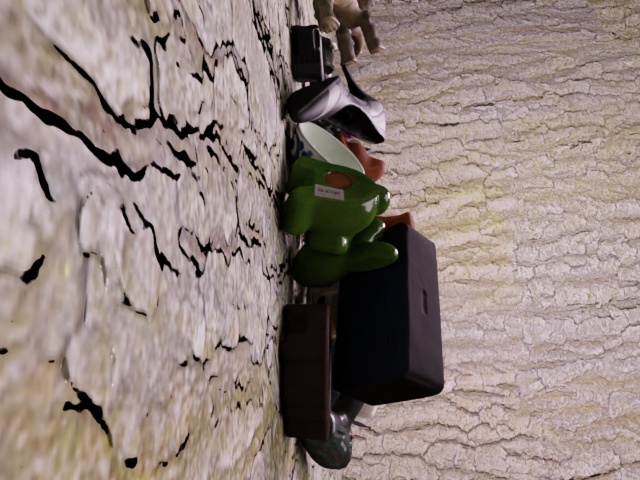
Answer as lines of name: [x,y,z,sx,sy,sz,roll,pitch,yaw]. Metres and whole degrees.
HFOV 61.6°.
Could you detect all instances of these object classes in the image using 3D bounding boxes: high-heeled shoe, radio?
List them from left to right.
high-heeled shoe: [0.032,-0.171,0.798,0.145,0.086,0.249,64,36,-21]
radio: [0.090,0.101,0.728,0.073,0.131,0.230,33,46,-31]

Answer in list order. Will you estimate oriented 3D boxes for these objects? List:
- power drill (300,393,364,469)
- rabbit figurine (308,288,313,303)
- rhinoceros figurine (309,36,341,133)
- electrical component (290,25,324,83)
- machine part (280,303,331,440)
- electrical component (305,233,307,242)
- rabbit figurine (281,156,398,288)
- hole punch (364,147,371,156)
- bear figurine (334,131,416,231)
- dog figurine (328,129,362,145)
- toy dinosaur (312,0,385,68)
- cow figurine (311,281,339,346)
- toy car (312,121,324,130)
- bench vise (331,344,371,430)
power drill: [0.051,0.263,0.856,0.207,0.086,0.231,-50,150,-9]
rabbit figurine: [0.059,0.096,1.015,0.173,0.163,0.121,-18,133,-42]
rhinoceros figurine: [0.000,-0.292,1.026,0.112,0.073,0.190,41,48,-70]
electrical component: [-0.018,-0.272,0.852,0.075,0.048,0.119,-66,155,-80]
machine part: [-0.014,0.161,0.676,0.179,0.056,0.179,-2,92,-87]
electrical component: [-0.002,-0.002,0.991,0.078,0.045,0.102,83,5,-63]
rabbit figurine: [0.018,-0.010,0.715,0.121,0.159,0.170,-102,-159,-49]
hole punch: [0.028,-0.147,1.022,0.142,0.116,0.092,-52,161,-71]
bear figurine: [0.079,-0.074,0.860,0.120,0.132,0.196,70,18,-67]
dog figurine: [0.033,-0.215,1.194,0.219,0.109,0.191,-79,166,-85]
toy dinosaur: [0.018,-0.435,0.875,0.471,0.105,0.198,48,22,-73]
cow figurine: [0.017,0.084,0.873,0.127,0.085,0.195,-57,-159,14]
toy car: [-0.010,-0.090,0.861,0.089,0.053,0.202,153,-68,-83]
bench vise: [0.040,0.225,1.017,0.241,0.129,0.223,-80,171,-52]
